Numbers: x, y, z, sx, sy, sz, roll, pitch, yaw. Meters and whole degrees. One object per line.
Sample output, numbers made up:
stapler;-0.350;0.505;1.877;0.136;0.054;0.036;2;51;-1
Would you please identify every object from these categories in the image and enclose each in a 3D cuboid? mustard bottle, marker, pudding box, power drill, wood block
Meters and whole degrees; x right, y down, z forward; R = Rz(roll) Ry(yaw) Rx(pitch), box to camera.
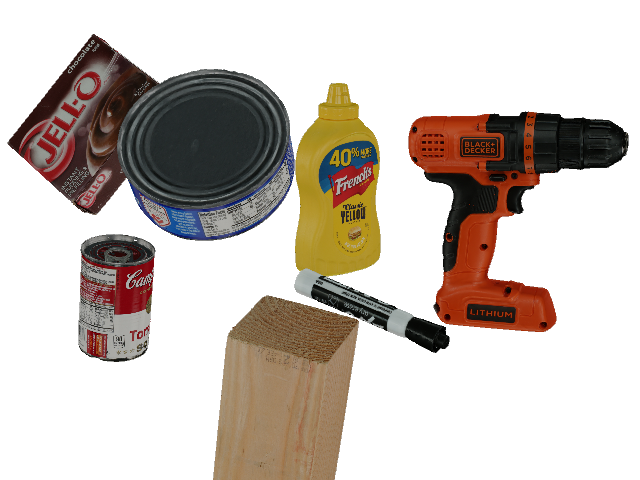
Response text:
mustard bottle;0.018;-0.064;1.091;0.096;0.192;0.058;-12;19;-36
marker;0.035;0.048;0.735;0.121;0.020;0.020;22;11;30
pudding box;-0.175;-0.090;0.824;0.090;0.113;0.039;38;-2;28
power drill;0.168;-0.018;0.924;0.185;0.188;0.057;3;13;20
wood block;-0.034;0.165;0.927;0.090;0.206;0.090;14;24;14

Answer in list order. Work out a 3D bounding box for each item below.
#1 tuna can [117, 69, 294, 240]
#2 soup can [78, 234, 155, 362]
tuna can;-0.056;-0.043;0.536;0.086;0.086;0.034;0;-32;6
soup can;-0.192;0.054;0.999;0.068;0.102;0.068;6;21;-3
